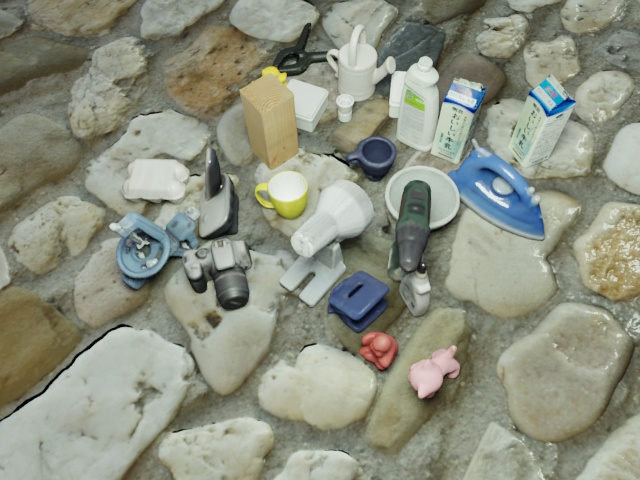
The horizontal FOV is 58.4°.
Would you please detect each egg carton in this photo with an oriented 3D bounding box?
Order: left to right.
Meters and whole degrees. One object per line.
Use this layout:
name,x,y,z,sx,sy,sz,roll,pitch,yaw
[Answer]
egg carton,-0.385,-0.137,1.348,0.150,0.069,0.107,1,61,2

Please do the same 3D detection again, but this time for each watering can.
watering can,0.102,-0.453,1.442,0.173,0.194,0.101,0,61,2

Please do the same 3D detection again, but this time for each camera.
camera,-0.209,0.074,1.207,0.143,0.101,0.136,-15,61,-7

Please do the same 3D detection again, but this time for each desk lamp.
desk lamp,0.011,0.004,1.176,0.117,0.214,0.203,34,67,19

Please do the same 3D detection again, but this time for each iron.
iron,0.414,-0.116,1.276,0.119,0.141,0.257,-40,67,-19

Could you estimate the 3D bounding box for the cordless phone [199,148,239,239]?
cordless phone,-0.236,-0.101,1.257,0.094,0.185,0.147,-7,61,-2

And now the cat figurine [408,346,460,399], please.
cat figurine,0.215,0.248,1.089,0.128,0.118,0.067,-38,66,-18

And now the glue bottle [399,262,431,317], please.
glue bottle,0.196,0.089,1.147,0.037,0.173,0.078,-22,62,-10

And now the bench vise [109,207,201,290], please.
bench vise,-0.352,-0.016,1.193,0.121,0.220,0.208,24,64,14

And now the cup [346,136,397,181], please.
cup,0.118,-0.180,1.346,0.118,0.095,0.091,-10,61,-4

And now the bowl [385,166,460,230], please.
bowl,0.228,-0.082,1.299,0.167,0.075,0.167,0,61,1

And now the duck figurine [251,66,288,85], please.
duck figurine,-0.131,-0.411,1.487,0.104,0.086,0.077,-2,61,0

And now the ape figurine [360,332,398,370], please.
ape figurine,0.119,0.212,1.127,0.076,0.092,0.077,-12,61,-5

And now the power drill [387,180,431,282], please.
power drill,0.186,0.003,1.176,0.075,0.208,0.229,8,61,6

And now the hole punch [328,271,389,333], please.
hole punch,0.077,0.120,1.180,0.109,0.091,0.101,-41,67,-19
